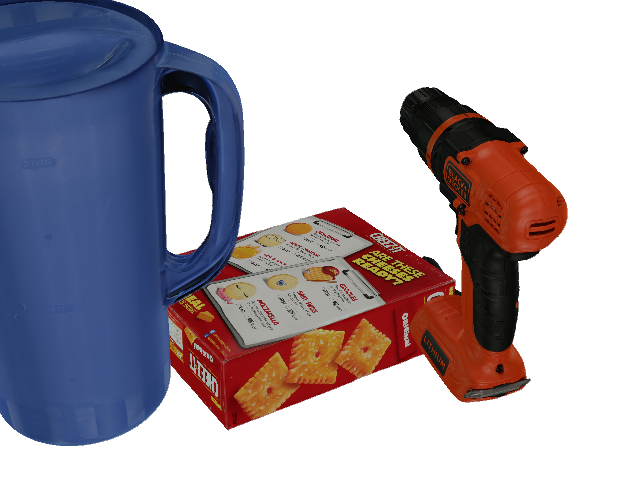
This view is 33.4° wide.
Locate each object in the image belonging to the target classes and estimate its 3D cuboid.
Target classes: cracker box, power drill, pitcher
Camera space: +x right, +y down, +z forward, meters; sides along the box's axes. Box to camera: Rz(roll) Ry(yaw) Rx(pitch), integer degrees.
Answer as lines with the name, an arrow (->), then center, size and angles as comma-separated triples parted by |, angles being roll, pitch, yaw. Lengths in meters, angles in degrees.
cracker box -> -0.023, 0.056, 0.877 | 0.213, 0.072, 0.164 | -16, 32, -29
power drill -> 0.100, 0.003, 0.745 | 0.057, 0.188, 0.184 | -11, 34, -15
pitcher -> -0.135, -0.005, 0.598 | 0.149, 0.243, 0.144 | 29, 44, 35

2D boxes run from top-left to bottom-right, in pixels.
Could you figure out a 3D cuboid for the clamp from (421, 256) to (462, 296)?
clamp -> 0.125, 0.064, 1.055 | 0.172, 0.039, 0.120 | 26, 39, 32
